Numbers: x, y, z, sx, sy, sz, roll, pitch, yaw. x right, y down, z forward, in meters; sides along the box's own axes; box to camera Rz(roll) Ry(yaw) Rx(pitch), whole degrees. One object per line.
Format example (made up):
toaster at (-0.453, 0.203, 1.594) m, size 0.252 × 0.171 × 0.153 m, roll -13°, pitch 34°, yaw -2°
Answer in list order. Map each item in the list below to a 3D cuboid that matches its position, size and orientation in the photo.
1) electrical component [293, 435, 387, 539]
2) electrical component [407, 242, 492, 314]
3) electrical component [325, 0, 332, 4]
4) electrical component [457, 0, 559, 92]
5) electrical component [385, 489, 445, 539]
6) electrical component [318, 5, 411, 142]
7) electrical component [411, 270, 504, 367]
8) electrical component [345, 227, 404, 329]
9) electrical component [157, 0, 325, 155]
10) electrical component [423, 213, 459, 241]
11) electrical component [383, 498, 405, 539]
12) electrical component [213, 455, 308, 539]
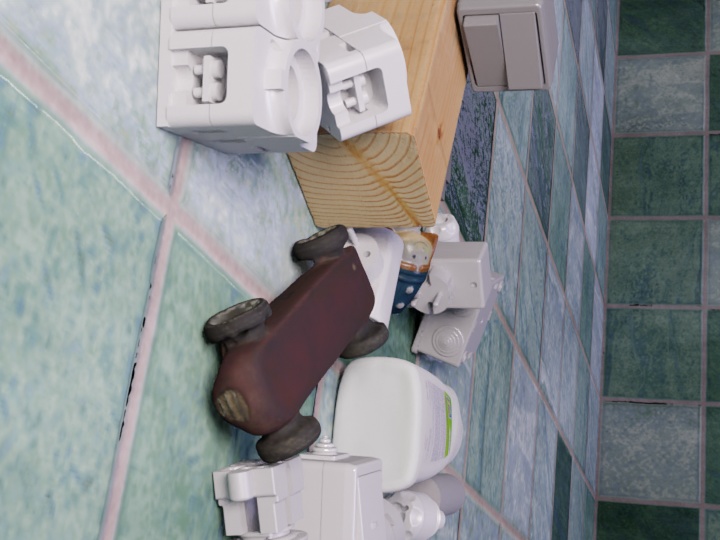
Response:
electrical component at (-0.016, 0.158, 0.708) m, size 0.062 × 0.061 × 0.096 m, roll 16°, pitch 75°, yaw -71°
electrical component at (0.063, 0.012, 0.909) m, size 0.075 × 0.083 × 0.047 m, roll -57°, pitch 144°, yaw -58°
electrical component at (-0.022, -0.190, 0.677) m, size 0.048 × 0.062 × 0.048 m, roll 0°, pitch 90°, yaw -72°
electrical component at (0.108, -0.179, 0.784) m, size 0.096 × 0.062 × 0.061 m, roll 70°, pitch 27°, yaw -48°
electrical component at (0.048, 0.210, 0.916) m, size 0.062 × 0.043 × 0.043 m, roll 21°, pitch 69°, yaw -48°
electrical component at (-0.009, -0.123, 0.659) m, size 0.089 × 0.056 × 0.050 m, roll 46°, pitch -26°, yaw 52°
electrical component at (0.095, 0.040, 1.020) m, size 0.099 × 0.048 × 0.100 m, roll -71°, pitch 165°, yaw 12°
electrical component at (0.000, 0.000, 0.780) m, size 0.079 × 0.044 × 0.077 m, roll 66°, pitch 31°, yaw -52°
electrical component at (-0.057, -0.143, 0.573) m, size 0.089 × 0.062 × 0.150 m, roll 11°, pitch 80°, yaw -72°
electrical component at (0.080, -0.022, 1.040) m, size 0.035 × 0.035 × 0.061 m, roll -64°, pitch 152°, yaw -53°
electrical component at (-0.001, 0.193, 0.768) m, size 0.047 × 0.055 × 0.055 m, roll -13°, pitch 103°, yaw -68°
electrical component at (-0.055, 0.138, 0.615) m, size 0.066 × 0.048 × 0.055 m, roll 1°, pitch 82°, yaw -72°
